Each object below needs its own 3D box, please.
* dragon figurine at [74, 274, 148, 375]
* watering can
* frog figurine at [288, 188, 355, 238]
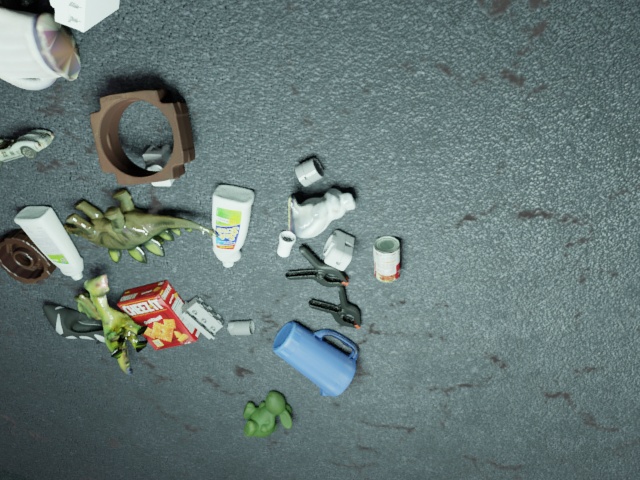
[{"bbox_3d":[-0.647,0.250,1.558,0.245,0.124,0.401,40,137,15],"label":"dragon figurine"},{"bbox_3d":[-0.626,-0.416,1.025,0.224,0.106,0.341,1,156,3],"label":"watering can"},{"bbox_3d":[0.004,-0.062,1.230,0.159,0.124,0.135,1,162,-2],"label":"frog figurine"}]
